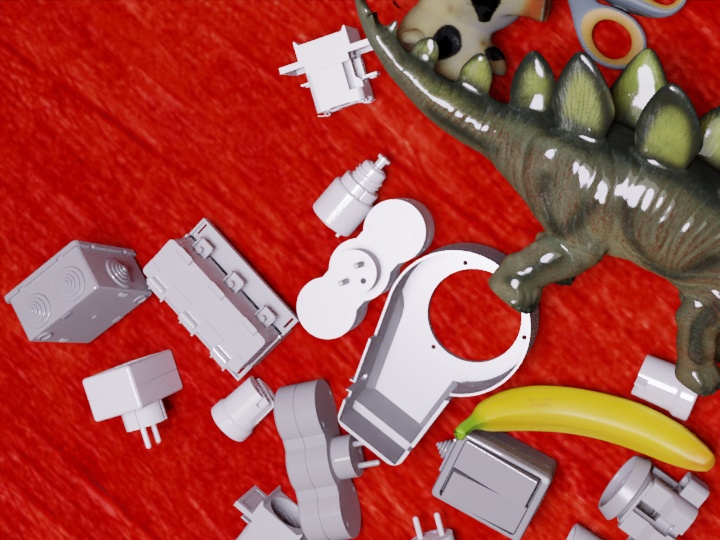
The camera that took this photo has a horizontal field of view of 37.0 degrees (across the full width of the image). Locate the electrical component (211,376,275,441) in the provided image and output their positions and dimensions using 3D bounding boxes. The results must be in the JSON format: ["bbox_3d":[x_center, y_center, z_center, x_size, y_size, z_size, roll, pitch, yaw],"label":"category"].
[{"bbox_3d":[-0.100,0.120,0.938,0.046,0.040,0.040,-43,84,10],"label":"electrical component"}]

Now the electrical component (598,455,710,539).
[{"bbox_3d":[0.226,0.183,0.844,0.057,0.058,0.078,36,104,6],"label":"electrical component"}]

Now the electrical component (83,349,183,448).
[{"bbox_3d":[-0.191,0.118,0.940,0.047,0.083,0.075,-18,91,17],"label":"electrical component"}]

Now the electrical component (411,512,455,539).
[{"bbox_3d":[0.065,0.243,0.901,0.077,0.044,0.079,-15,92,16],"label":"electrical component"}]

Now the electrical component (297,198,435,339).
[{"bbox_3d":[0.000,0.000,0.879,0.052,0.074,0.138,44,105,7],"label":"electrical component"}]

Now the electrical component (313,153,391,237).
[{"bbox_3d":[-0.004,-0.064,0.890,0.040,0.040,0.078,44,105,7],"label":"electrical component"}]

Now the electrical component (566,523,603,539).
[{"bbox_3d":[0.197,0.237,0.866,0.065,0.044,0.044,22,101,8],"label":"electrical component"}]

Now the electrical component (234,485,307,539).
[{"bbox_3d":[-0.078,0.232,0.942,0.081,0.042,0.063,39,106,9],"label":"electrical component"}]

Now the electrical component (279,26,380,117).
[{"bbox_3d":[-0.020,-0.162,0.884,0.081,0.042,0.063,-15,93,17],"label":"electrical component"}]

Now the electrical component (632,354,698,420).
[{"bbox_3d":[0.240,0.090,0.839,0.046,0.040,0.040,23,102,18],"label":"electrical component"}]

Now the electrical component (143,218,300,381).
[{"bbox_3d":[-0.123,0.027,0.921,0.079,0.063,0.121,-45,83,15],"label":"electrical component"}]

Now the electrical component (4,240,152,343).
[{"bbox_3d":[-0.242,0.022,0.937,0.100,0.100,0.048,-36,73,16],"label":"electrical component"}]

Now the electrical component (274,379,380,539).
[{"bbox_3d":[-0.020,0.160,0.912,0.074,0.052,0.138,-13,92,16],"label":"electrical component"}]

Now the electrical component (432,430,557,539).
[{"bbox_3d":[0.103,0.166,0.874,0.096,0.061,0.061,27,102,11],"label":"electrical component"}]
